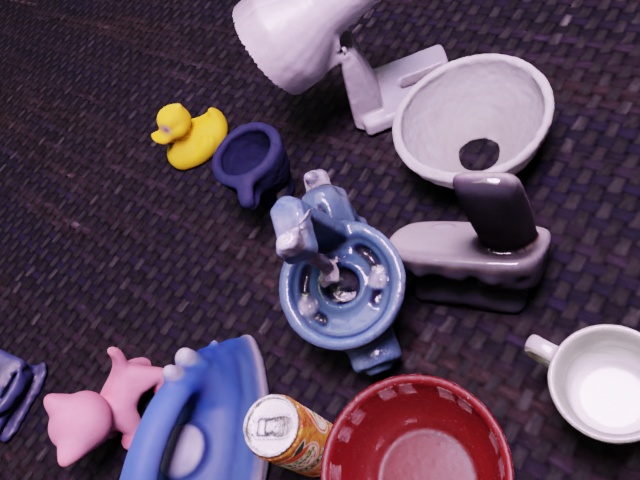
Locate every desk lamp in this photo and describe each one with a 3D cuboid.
[{"bbox_3d":[0.034,-0.228,0.665,0.203,0.214,0.118,-19,55,15],"label":"desk lamp"}]

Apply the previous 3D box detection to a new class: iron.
[{"bbox_3d":[-0.127,0.192,0.539,0.118,0.142,0.258,-3,60,25],"label":"iron"}]

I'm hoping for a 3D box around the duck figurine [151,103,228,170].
[{"bbox_3d":[-0.190,-0.159,0.814,0.104,0.086,0.077,-36,52,2],"label":"duck figurine"}]

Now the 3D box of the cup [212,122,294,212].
[{"bbox_3d":[-0.070,-0.071,0.698,0.091,0.095,0.117,-16,56,17],"label":"cup"}]

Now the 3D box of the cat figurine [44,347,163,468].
[{"bbox_3d":[-0.236,0.177,0.615,0.067,0.118,0.128,13,68,31],"label":"cat figurine"}]

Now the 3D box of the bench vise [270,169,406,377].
[{"bbox_3d":[-0.005,0.009,0.538,0.121,0.220,0.207,-37,52,2],"label":"bench vise"}]

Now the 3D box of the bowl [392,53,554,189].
[{"bbox_3d":[0.167,-0.115,0.621,0.167,0.075,0.167,-12,57,19],"label":"bowl"}]

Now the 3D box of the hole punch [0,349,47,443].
[{"bbox_3d":[-0.421,0.185,0.718,0.100,0.091,0.109,10,66,30],"label":"hole punch"}]

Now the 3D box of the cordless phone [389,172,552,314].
[{"bbox_3d":[0.124,-0.013,0.511,0.147,0.186,0.094,1,62,27],"label":"cordless phone"}]
